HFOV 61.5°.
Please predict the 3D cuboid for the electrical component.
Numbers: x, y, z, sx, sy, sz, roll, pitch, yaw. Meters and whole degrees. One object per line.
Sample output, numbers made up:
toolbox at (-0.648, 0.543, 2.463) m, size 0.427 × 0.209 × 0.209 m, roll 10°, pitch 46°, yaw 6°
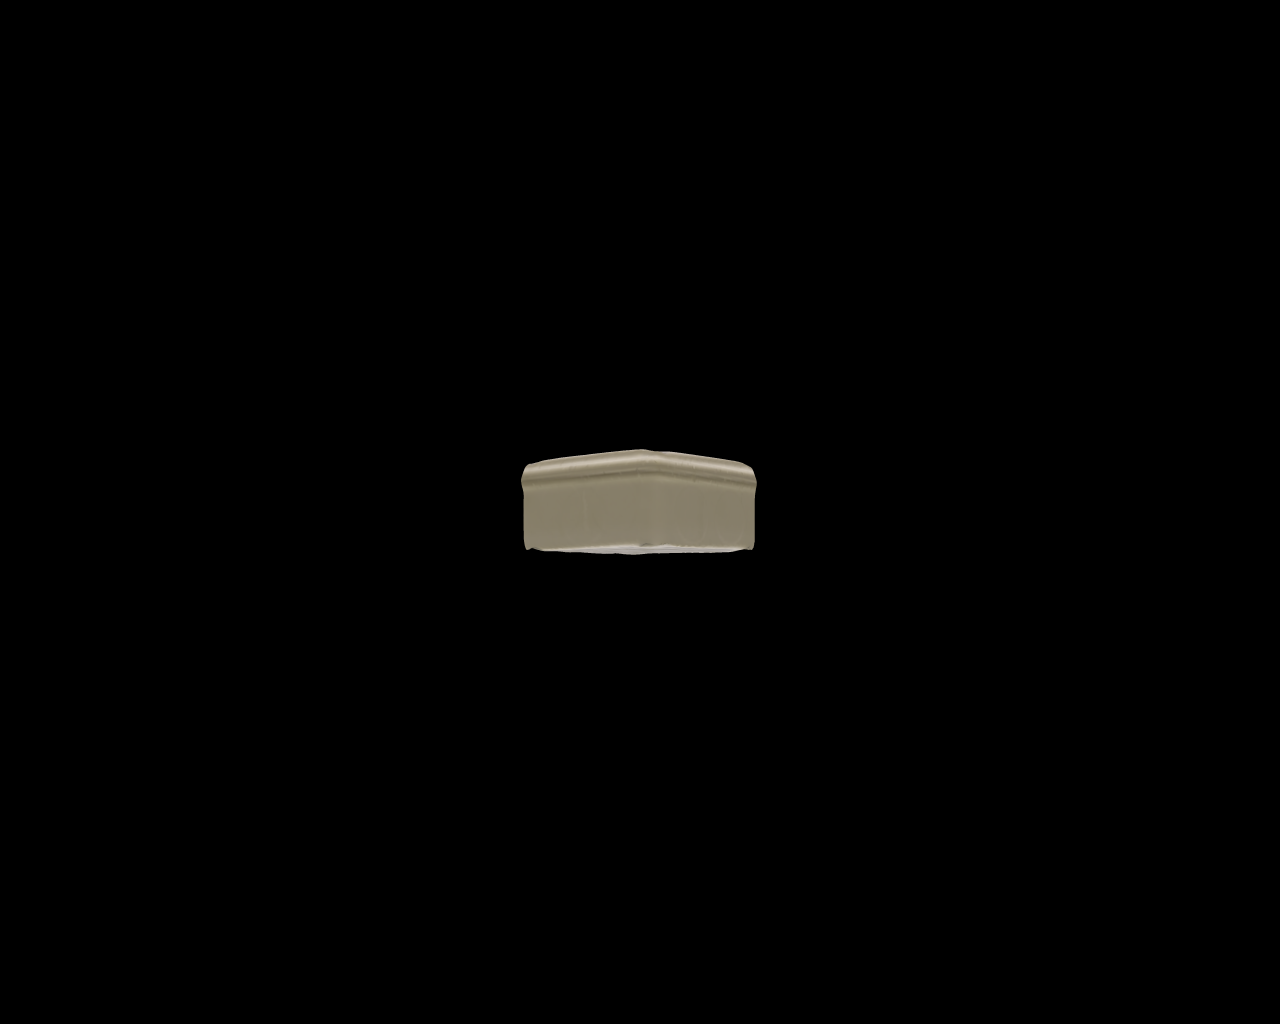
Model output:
electrical component at (0.001, -0.003, 0.650) m, size 0.108 × 0.056 × 0.109 m, roll -3°, pitch -5°, yaw 37°
